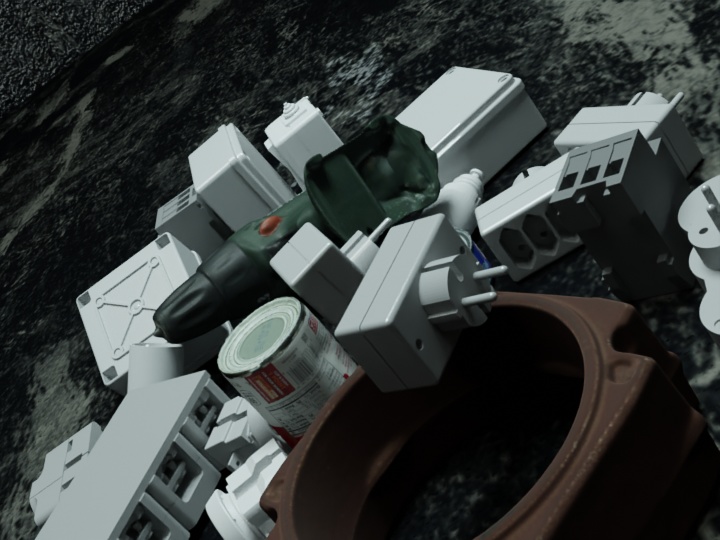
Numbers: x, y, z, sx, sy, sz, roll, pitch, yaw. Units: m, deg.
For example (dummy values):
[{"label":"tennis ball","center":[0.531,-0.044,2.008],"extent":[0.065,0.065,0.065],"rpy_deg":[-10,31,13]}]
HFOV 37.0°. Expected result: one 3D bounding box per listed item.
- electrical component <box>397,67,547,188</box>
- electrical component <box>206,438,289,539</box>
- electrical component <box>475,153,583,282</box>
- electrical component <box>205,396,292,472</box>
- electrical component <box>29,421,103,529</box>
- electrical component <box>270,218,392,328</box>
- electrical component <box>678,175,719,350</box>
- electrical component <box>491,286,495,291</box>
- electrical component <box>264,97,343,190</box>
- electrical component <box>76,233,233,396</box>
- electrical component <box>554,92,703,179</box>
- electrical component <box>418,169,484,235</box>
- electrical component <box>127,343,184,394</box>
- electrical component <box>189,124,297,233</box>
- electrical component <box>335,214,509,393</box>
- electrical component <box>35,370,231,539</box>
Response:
[{"label":"electrical component","center":[0.079,-0.111,0.891],"extent":[0.109,0.056,0.109],"rpy_deg":[-43,26,-8]},{"label":"electrical component","center":[-0.055,0.144,0.651],"extent":[0.057,0.058,0.078],"rpy_deg":[-39,25,-5]},{"label":"electrical component","center":[0.125,-0.046,0.735],"extent":[0.083,0.047,0.075],"rpy_deg":[-31,27,16]},{"label":"electrical component","center":[-0.069,0.109,0.741],"extent":[0.055,0.048,0.066],"rpy_deg":[-30,26,36]},{"label":"electrical component","center":[-0.214,0.170,0.826],"extent":[0.056,0.050,0.089],"rpy_deg":[-35,26,8]},{"label":"electrical component","center":[0.000,0.000,0.700],"extent":[0.075,0.083,0.047],"rpy_deg":[-47,29,-1]},{"label":"electrical component","center":[0.195,-0.012,0.555],"extent":[0.052,0.073,0.138],"rpy_deg":[-26,28,24]},{"label":"electrical component","center":[0.070,0.037,0.680],"extent":[0.040,0.040,0.078],"rpy_deg":[-30,27,17]},{"label":"electrical component","center":[-0.049,-0.115,1.020],"extent":[0.061,0.096,0.061],"rpy_deg":[-39,25,3]},{"label":"electrical component","center":[-0.178,0.042,0.935],"extent":[0.109,0.056,0.108],"rpy_deg":[-36,52,7]},{"label":"electrical component","center":[0.190,-0.094,0.726],"extent":[0.075,0.047,0.083],"rpy_deg":[-48,27,-18]},{"label":"electrical component","center":[0.073,-0.046,0.812],"extent":[0.040,0.040,0.078],"rpy_deg":[-9,39,47]},{"label":"electrical component","center":[-0.164,0.100,0.858],"extent":[0.043,0.043,0.081],"rpy_deg":[2,90,54]},{"label":"electrical component","center":[-0.103,-0.070,1.006],"extent":[0.056,0.108,0.108],"rpy_deg":[-39,25,6]},{"label":"electrical component","center":[0.042,0.013,0.550],"extent":[0.076,0.047,0.083],"rpy_deg":[-15,35,40]},{"label":"electrical component","center":[-0.150,0.153,0.755],"extent":[0.089,0.061,0.150],"rpy_deg":[-17,33,38]}]
